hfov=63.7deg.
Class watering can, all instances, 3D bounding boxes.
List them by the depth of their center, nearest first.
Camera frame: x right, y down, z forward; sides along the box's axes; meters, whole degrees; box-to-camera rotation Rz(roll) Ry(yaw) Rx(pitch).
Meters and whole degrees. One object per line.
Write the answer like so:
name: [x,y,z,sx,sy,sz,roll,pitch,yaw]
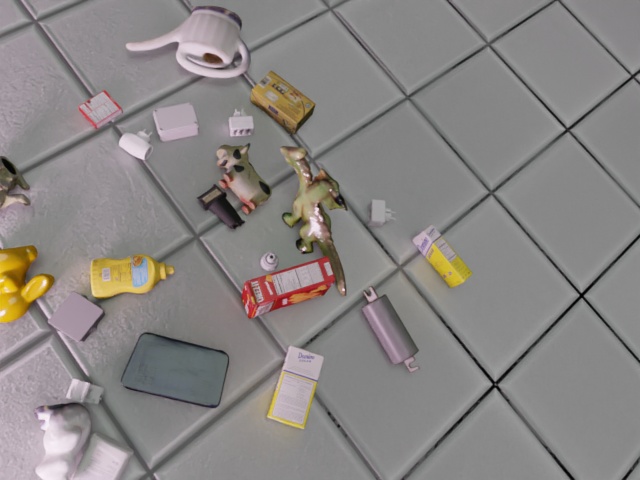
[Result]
watering can: [-0.367,-0.592,1.510,0.347,0.102,0.228,14,68,-8]

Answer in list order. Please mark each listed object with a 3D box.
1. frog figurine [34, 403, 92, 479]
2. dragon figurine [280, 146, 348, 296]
frog figurine: [-0.536,0.434,1.089,0.123,0.135,0.162,-3,49,-42]
dragon figurine: [0.004,-0.067,1.332,0.123,0.238,0.414,-25,76,-23]
